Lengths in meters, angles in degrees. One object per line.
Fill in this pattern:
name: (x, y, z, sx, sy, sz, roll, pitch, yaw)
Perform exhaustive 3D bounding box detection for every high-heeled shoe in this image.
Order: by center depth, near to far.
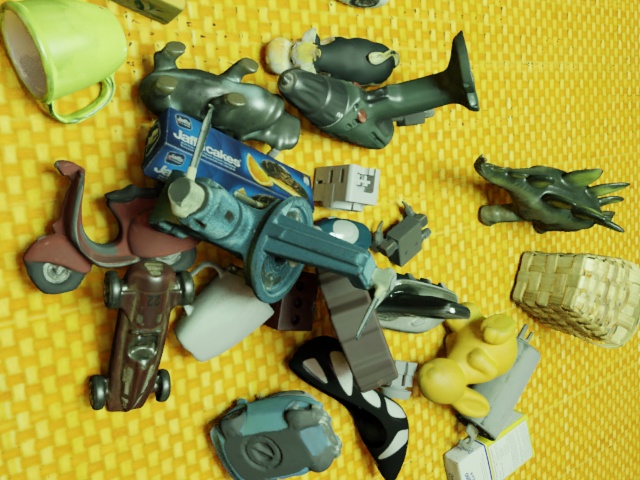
high-heeled shoe: (0.040, 0.250, 0.759, 0.145, 0.086, 0.248, -14, 95, -29)

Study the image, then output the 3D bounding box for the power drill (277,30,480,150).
power drill: (0.084, -0.177, 0.657, 0.232, 0.207, 0.086, 18, 55, -65)

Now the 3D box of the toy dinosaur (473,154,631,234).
toy dinosaur: (0.368, -0.072, 0.869, 0.471, 0.199, 0.105, 7, 87, -34)

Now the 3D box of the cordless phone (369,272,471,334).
cordless phone: (0.158, 0.093, 0.758, 0.146, 0.184, 0.088, 17, 80, -31)

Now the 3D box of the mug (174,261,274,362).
mug: (-0.126, 0.085, 0.643, 0.107, 0.081, 0.109, -45, 122, -12)

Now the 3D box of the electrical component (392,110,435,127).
electrical component: (0.136, -0.206, 0.818, 0.094, 0.021, 0.063, -12, 99, -30)

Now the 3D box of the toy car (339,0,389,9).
toy car: (0.013, -0.362, 0.712, 0.202, 0.056, 0.073, 1, 100, -31)

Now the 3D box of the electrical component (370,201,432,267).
electrical component: (0.124, -0.008, 0.814, 0.102, 0.045, 0.078, -42, 142, -20)

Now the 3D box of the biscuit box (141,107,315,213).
biscuit box: (-0.101, -0.074, 0.624, 0.202, 0.059, 0.063, 22, 45, -34)

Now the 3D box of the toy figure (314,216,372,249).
toy figure: (-0.003, -0.003, 0.727, 0.154, 0.064, 0.057, -1, 130, -34)

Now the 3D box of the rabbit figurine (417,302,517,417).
rabbit figurine: (0.219, 0.200, 0.852, 0.173, 0.122, 0.162, -28, 124, -31)

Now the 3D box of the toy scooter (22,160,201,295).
toy scooter: (-0.221, -0.022, 0.578, 0.184, 0.075, 0.135, -10, 103, -28)

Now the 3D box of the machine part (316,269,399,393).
machine part: (0.046, 0.094, 0.665, 0.056, 0.179, 0.179, -20, 106, 3)

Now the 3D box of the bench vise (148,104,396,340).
bench vise: (-0.041, -0.001, 0.544, 0.129, 0.241, 0.223, -63, 157, -20)

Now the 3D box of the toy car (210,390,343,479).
toy car: (-0.049, 0.237, 0.683, 0.109, 0.162, 0.103, 64, 19, -13)

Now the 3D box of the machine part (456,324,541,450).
machine part: (0.308, 0.252, 0.925, 0.079, 0.079, 0.243, 45, 70, -26)

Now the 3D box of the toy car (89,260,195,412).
toy car: (-0.197, 0.114, 0.585, 0.089, 0.053, 0.202, 3, 116, -35)

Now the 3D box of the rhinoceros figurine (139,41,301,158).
rhinoceros figurine: (-0.111, -0.151, 0.621, 0.190, 0.112, 0.073, 13, 58, -19)

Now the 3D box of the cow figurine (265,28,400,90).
cow figurine: (0.018, -0.232, 0.698, 0.167, 0.098, 0.068, -6, 102, -33)

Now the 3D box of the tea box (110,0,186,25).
tea box: (-0.220, -0.312, 0.562, 0.169, 0.068, 0.098, 14, 87, -31)
